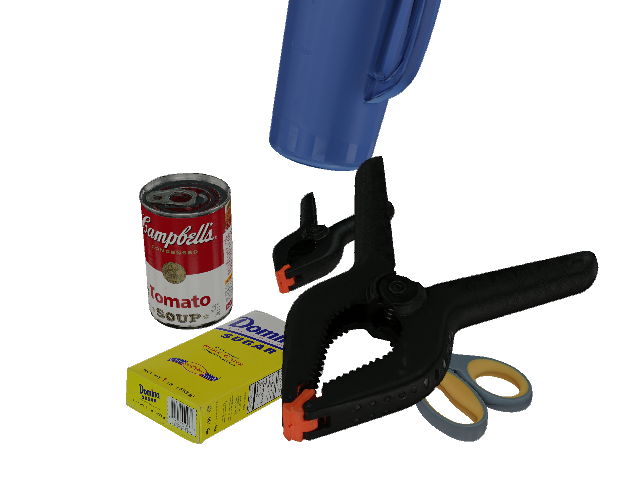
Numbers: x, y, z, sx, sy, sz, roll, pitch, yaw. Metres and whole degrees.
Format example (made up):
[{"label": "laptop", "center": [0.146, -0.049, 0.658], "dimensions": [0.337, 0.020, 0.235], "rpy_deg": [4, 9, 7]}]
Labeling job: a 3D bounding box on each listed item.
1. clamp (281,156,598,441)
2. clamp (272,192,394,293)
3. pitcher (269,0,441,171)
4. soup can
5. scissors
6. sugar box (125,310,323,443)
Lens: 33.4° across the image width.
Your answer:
[{"label": "clamp", "center": [0.038, 0.031, 0.614], "dimensions": [0.165, 0.036, 0.209], "rpy_deg": [32, 53, 29]}, {"label": "clamp", "center": [0.008, -0.001, 1.199], "dimensions": [0.120, 0.039, 0.171], "rpy_deg": [-3, 36, 28]}, {"label": "pitcher", "center": [0.030, -0.193, 1.051], "dimensions": [0.145, 0.243, 0.149], "rpy_deg": [12, 18, -1]}, {"label": "soup can", "center": [-0.101, 0.008, 0.816], "dimensions": [0.068, 0.102, 0.068], "rpy_deg": [1, 30, -1]}, {"label": "scissors", "center": [0.089, 0.083, 0.820], "dimensions": [0.096, 0.016, 0.202], "rpy_deg": [-6, 31, -16]}, {"label": "sugar box", "center": [-0.084, 0.121, 0.988], "dimensions": [0.093, 0.048, 0.175], "rpy_deg": [22, 30, 32]}]
